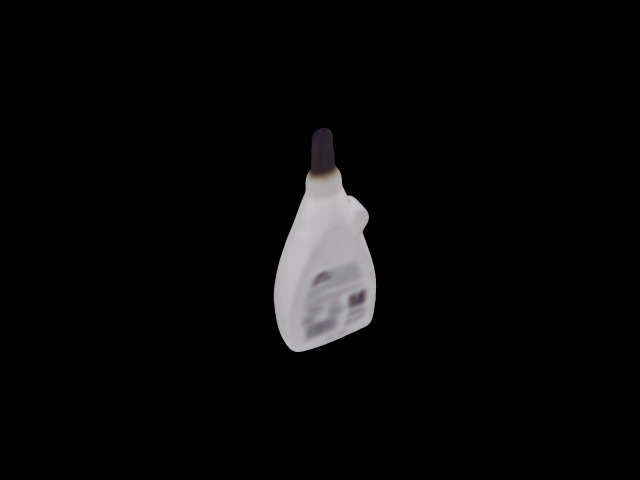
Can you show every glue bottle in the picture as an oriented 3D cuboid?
[{"bbox_3d":[0.004,0.001,0.400,0.078,0.173,0.037,-17,41,-20],"label":"glue bottle"}]
